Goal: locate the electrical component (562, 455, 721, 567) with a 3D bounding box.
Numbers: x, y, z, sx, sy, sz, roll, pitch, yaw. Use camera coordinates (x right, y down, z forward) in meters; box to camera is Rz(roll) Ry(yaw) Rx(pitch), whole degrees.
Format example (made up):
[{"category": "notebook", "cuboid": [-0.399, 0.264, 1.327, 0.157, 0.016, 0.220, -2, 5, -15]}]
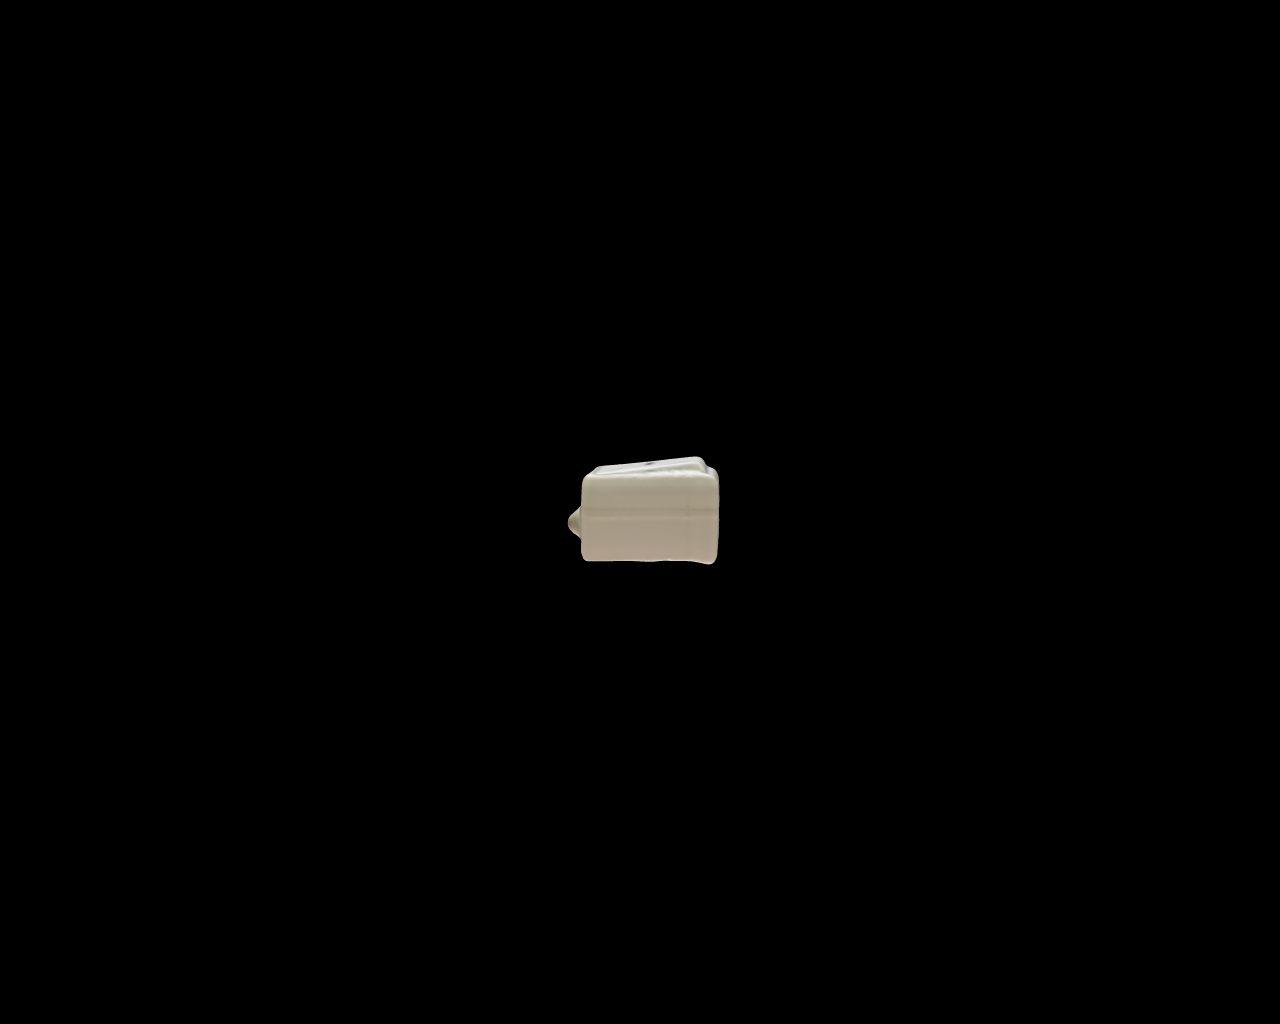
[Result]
[{"category": "electrical component", "cuboid": [0.001, -0.003, 0.650, 0.096, 0.061, 0.062, 1, 8, 5]}]
